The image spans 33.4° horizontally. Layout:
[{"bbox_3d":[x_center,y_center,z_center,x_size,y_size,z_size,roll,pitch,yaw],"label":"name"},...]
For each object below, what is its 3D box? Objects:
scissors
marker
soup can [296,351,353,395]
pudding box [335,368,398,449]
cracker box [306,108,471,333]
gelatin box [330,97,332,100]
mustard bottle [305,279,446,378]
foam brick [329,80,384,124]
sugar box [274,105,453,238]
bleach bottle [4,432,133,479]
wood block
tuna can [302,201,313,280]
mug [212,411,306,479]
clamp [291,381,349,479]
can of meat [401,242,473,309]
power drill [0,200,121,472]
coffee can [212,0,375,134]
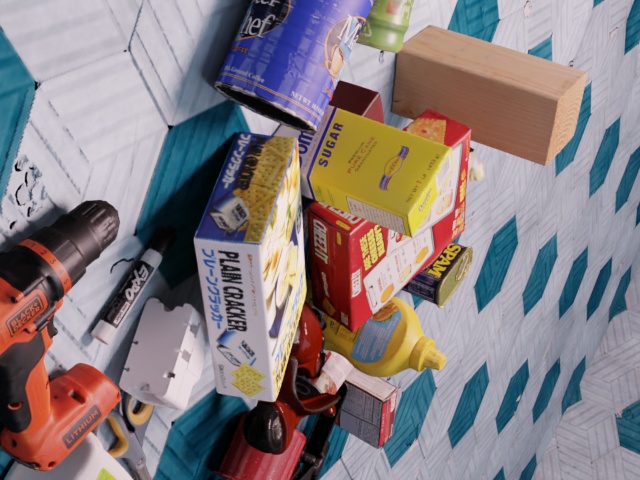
[{"bbox_3d":[-0.176,0.201,1.068,0.096,0.016,0.201,-58,154,-18],"label":"scissors"},{"bbox_3d":[-0.164,0.038,0.953,0.121,0.020,0.020,-59,154,-17],"label":"marker"},{"bbox_3d":[0.005,0.153,1.329,0.102,0.069,0.068,-52,151,-32],"label":"soup can"},{"bbox_3d":[0.046,0.211,1.404,0.039,0.114,0.090,-37,141,-43],"label":"pudding box"},{"bbox_3d":[0.079,-0.024,1.206,0.213,0.072,0.164,-40,146,-29],"label":"cracker box"},{"bbox_3d":[-0.008,-0.185,1.062,0.073,0.030,0.089,-11,116,-61],"label":"gelatin box"},{"bbox_3d":[0.059,0.107,1.250,0.096,0.192,0.058,-63,155,-10],"label":"mustard bottle"},{"bbox_3d":[0.027,-0.125,1.160,0.078,0.053,0.051,-56,153,-21],"label":"foam brick"},{"bbox_3d":[0.035,-0.076,1.067,0.093,0.176,0.048,-57,155,-24],"label":"sugar box"},{"bbox_3d":[-0.205,0.252,1.000,0.102,0.068,0.250,-57,156,-16],"label":"bleach bottle"},{"bbox_3d":[0.200,-0.176,1.276,0.090,0.206,0.091,-42,145,-43],"label":"wood block"},{"bbox_3d":[-0.008,0.001,1.216,0.086,0.034,0.086,-47,149,-41],"label":"tuna can"},{"bbox_3d":[-0.067,0.254,1.254,0.117,0.093,0.081,83,30,-73],"label":"mug"},{"bbox_3d":[-0.019,0.292,1.386,0.164,0.036,0.210,-55,166,-37],"label":"clamp"},{"bbox_3d":[0.157,0.039,1.518,0.102,0.084,0.057,-49,149,-35],"label":"can of meat"},{"bbox_3d":[-0.214,0.079,0.845,0.184,0.057,0.188,-44,144,-33],"label":"power drill"},{"bbox_3d":[-0.022,-0.180,0.956,0.140,0.103,0.102,-66,155,-2],"label":"coffee can"}]
